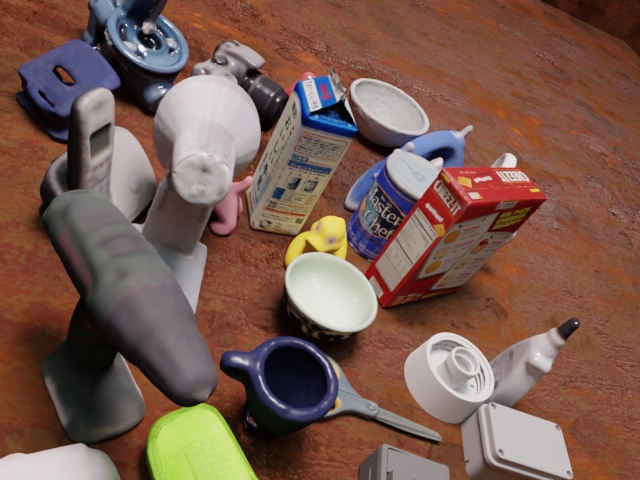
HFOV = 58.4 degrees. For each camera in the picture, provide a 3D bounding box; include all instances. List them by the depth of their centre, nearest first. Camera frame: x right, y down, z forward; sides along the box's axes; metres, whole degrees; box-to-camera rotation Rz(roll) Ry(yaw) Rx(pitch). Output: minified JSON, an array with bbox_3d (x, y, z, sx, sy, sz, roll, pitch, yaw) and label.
[{"bbox_3d":[-0.125,-0.250,0.936,0.137,0.100,0.143,32,39,0],"label":"camera"}]

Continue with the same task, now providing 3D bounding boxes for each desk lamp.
[{"bbox_3d":[-0.142,-0.050,0.628,0.118,0.213,0.203,17,42,-18],"label":"desk lamp"}]

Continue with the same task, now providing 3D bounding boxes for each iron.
[{"bbox_3d":[0.157,-0.124,0.957,0.259,0.141,0.118,-20,61,-44],"label":"iron"}]

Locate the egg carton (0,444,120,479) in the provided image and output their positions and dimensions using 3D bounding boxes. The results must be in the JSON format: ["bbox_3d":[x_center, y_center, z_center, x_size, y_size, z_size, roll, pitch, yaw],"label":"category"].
[{"bbox_3d":[-0.220,0.213,0.419,0.151,0.069,0.107,-3,50,-35],"label":"egg carton"}]

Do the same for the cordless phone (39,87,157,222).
[{"bbox_3d":[-0.235,-0.097,0.640,0.094,0.185,0.148,29,39,-3],"label":"cordless phone"}]

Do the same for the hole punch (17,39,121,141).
[{"bbox_3d":[-0.333,-0.201,0.758,0.108,0.091,0.101,44,41,14],"label":"hole punch"}]

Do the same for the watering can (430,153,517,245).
[{"bbox_3d":[0.233,-0.060,0.898,0.173,0.194,0.101,20,41,-14],"label":"watering can"}]

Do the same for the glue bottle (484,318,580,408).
[{"bbox_3d":[0.261,0.151,0.714,0.037,0.173,0.078,30,39,-1],"label":"glue bottle"}]

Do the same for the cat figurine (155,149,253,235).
[{"bbox_3d":[-0.148,-0.082,0.732,0.128,0.117,0.067,22,40,-12],"label":"cat figurine"}]

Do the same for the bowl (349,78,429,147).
[{"bbox_3d":[0.120,-0.231,1.096,0.168,0.074,0.167,18,41,-16],"label":"bowl"}]

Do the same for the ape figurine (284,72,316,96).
[{"bbox_3d":[-0.032,-0.251,1.004,0.076,0.092,0.078,34,39,3],"label":"ape figurine"}]

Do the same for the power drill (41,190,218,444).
[{"bbox_3d":[-0.171,0.080,0.479,0.076,0.208,0.229,-14,57,-41],"label":"power drill"}]

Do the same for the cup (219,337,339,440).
[{"bbox_3d":[-0.052,0.154,0.569,0.118,0.095,0.091,21,41,-13],"label":"cup"}]

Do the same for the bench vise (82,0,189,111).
[{"bbox_3d":[-0.271,-0.324,0.823,0.207,0.219,0.122,34,39,3],"label":"bench vise"}]

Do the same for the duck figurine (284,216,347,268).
[{"bbox_3d":[0.007,0.003,0.771,0.077,0.086,0.105,44,41,14],"label":"duck figurine"}]
